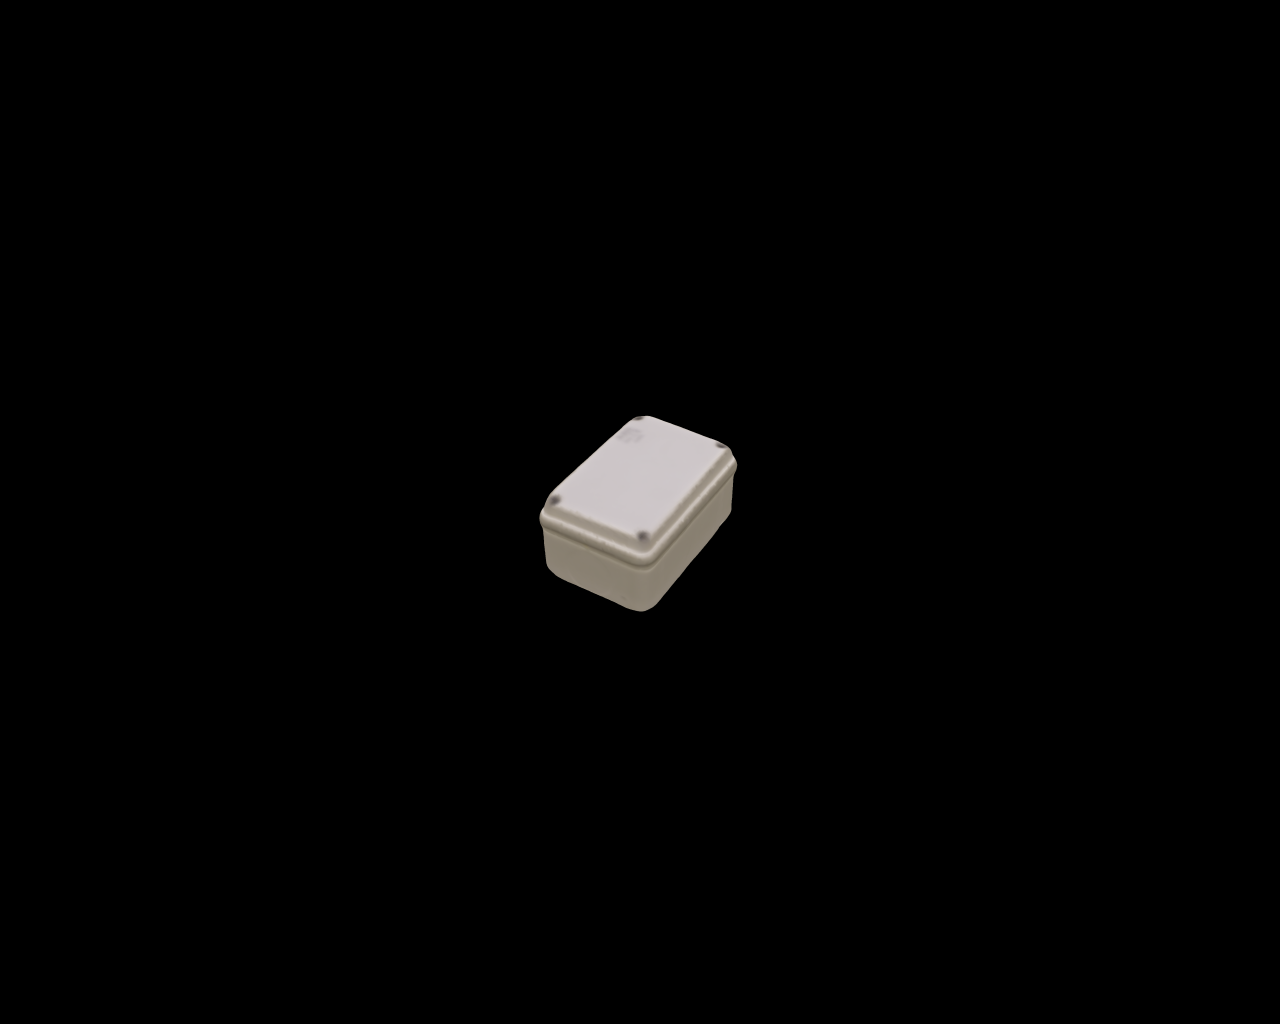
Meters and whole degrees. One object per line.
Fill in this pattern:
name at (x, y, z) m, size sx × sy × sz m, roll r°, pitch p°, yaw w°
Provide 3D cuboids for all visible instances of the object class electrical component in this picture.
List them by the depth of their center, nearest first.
electrical component at (0.001, -0.003, 0.650) m, size 0.078 × 0.057 × 0.113 m, roll 22°, pitch 45°, yaw 23°
